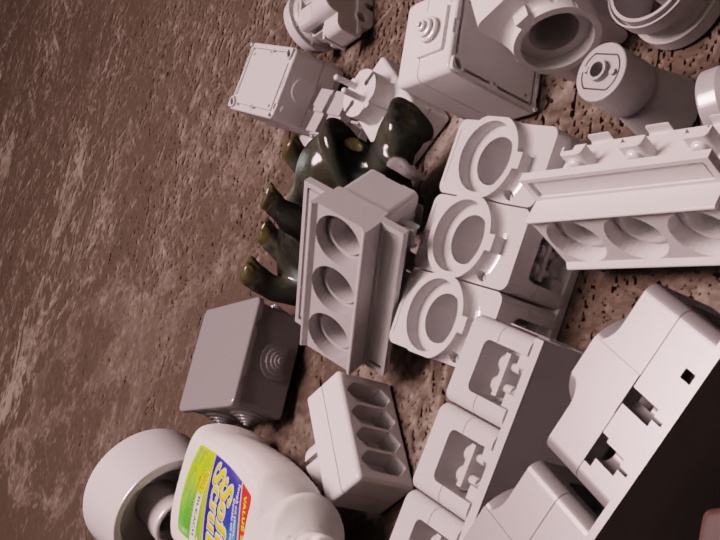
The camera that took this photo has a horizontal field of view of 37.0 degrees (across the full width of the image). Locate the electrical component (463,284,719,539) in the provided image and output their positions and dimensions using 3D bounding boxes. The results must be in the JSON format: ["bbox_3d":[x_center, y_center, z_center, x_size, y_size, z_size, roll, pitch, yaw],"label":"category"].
[{"bbox_3d":[0.130,0.107,0.501,0.186,0.105,0.060,-60,36,14],"label":"electrical component"}]

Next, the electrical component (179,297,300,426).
[{"bbox_3d":[-0.094,0.075,0.860,0.100,0.048,0.099,-15,57,52],"label":"electrical component"}]

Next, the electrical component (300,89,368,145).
[{"bbox_3d":[-0.019,-0.110,0.859,0.066,0.048,0.055,23,85,55],"label":"electrical component"}]

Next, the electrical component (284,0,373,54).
[{"bbox_3d":[-0.027,-0.219,0.912,0.057,0.058,0.078,-25,55,42],"label":"electrical component"}]

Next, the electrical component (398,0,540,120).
[{"bbox_3d":[0.067,-0.141,0.711,0.061,0.096,0.061,-9,67,52],"label":"electrical component"}]

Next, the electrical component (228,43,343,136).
[{"bbox_3d":[-0.065,-0.155,0.927,0.096,0.061,0.061,24,93,55],"label":"electrical component"}]

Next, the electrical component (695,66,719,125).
[{"bbox_3d":[0.203,-0.091,0.555,0.046,0.040,0.040,-16,62,44],"label":"electrical component"}]

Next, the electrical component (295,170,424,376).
[{"bbox_3d":[0.000,0.000,0.712,0.079,0.063,0.121,30,135,26],"label":"electrical component"}]

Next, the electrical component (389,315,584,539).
[{"bbox_3d":[0.081,0.109,0.579,0.062,0.089,0.150,23,93,55],"label":"electrical component"}]

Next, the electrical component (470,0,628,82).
[{"bbox_3d":[0.115,-0.160,0.662,0.050,0.089,0.055,-39,45,36],"label":"electrical component"}]

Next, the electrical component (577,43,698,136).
[{"bbox_3d":[0.154,-0.100,0.603,0.044,0.065,0.044,-28,53,44],"label":"electrical component"}]

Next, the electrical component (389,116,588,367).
[{"bbox_3d":[0.082,-0.012,0.660,0.089,0.062,0.150,17,88,55],"label":"electrical component"}]

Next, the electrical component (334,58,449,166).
[{"bbox_3d":[0.014,-0.124,0.793,0.047,0.077,0.065,-53,39,23],"label":"electrical component"}]

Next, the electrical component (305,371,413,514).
[{"bbox_3d":[-0.012,0.127,0.734,0.076,0.047,0.083,-44,43,34],"label":"electrical component"}]

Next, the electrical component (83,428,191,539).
[{"bbox_3d":[-0.157,0.187,0.852,0.060,0.108,0.108,27,96,49],"label":"electrical component"}]

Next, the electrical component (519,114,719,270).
[{"bbox_3d":[0.157,-0.039,0.569,0.121,0.079,0.063,-2,50,53],"label":"electrical component"}]
